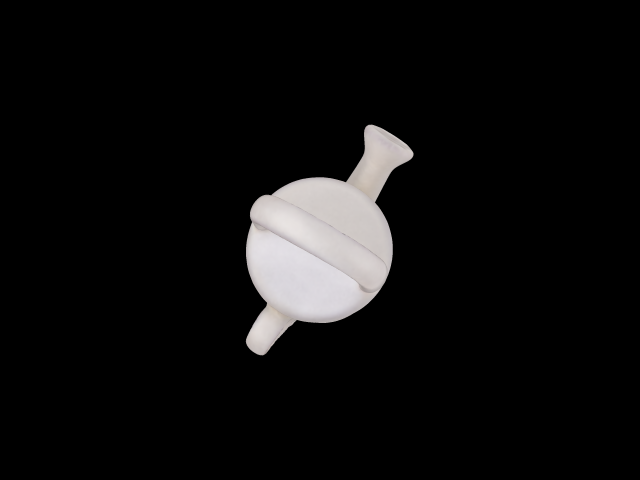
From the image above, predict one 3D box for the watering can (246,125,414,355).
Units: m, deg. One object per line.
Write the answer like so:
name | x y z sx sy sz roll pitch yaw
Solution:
watering can | 0.002 0.000 0.400 0.101 0.194 0.173 11 82 2
